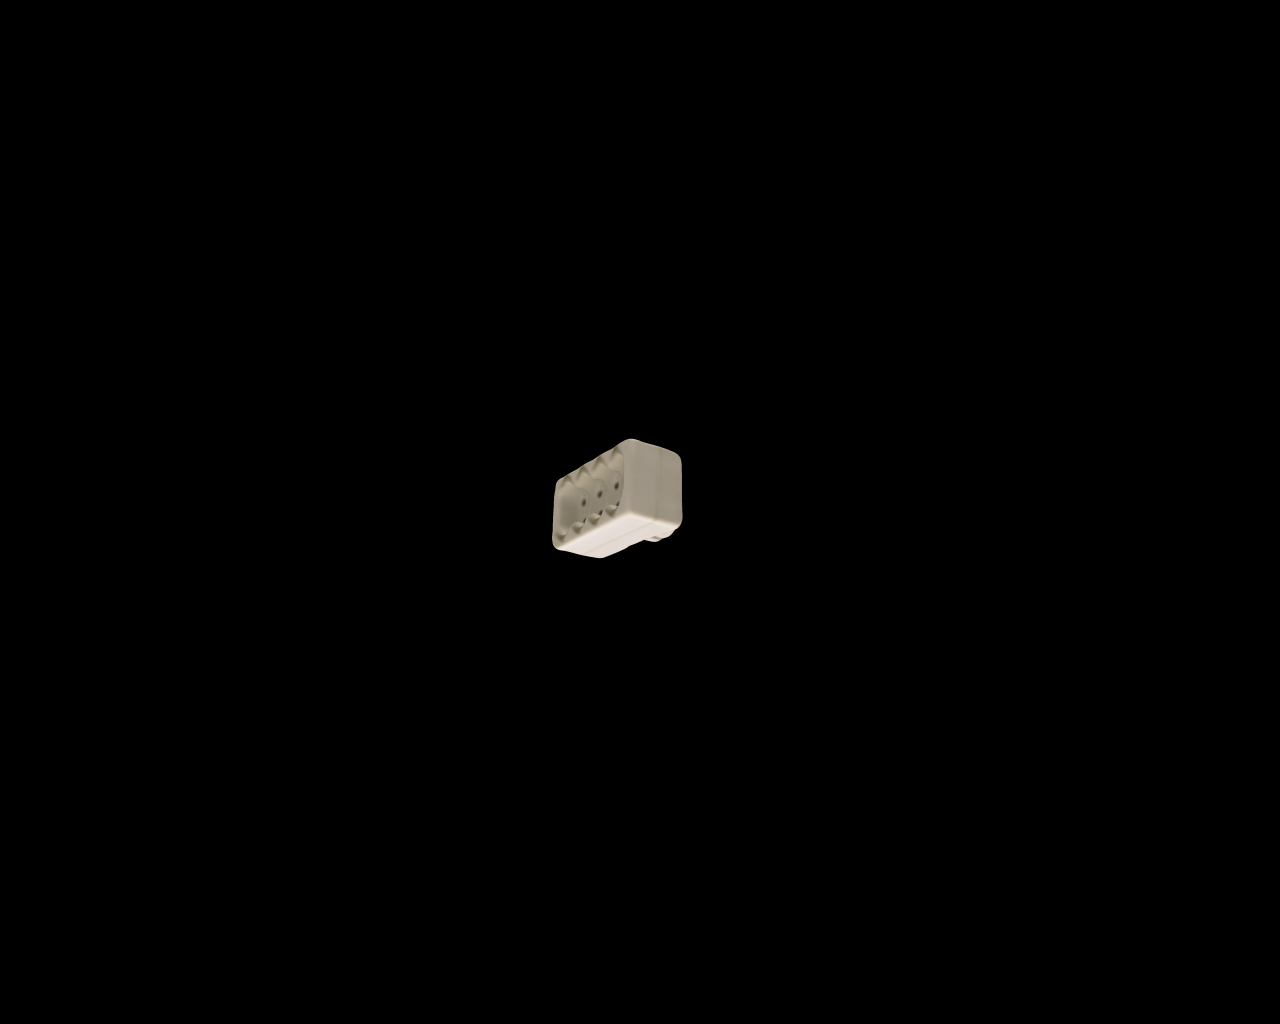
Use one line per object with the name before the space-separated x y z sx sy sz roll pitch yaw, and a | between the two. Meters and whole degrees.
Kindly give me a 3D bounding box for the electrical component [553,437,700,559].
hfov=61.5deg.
electrical component | 0.001 -0.003 0.650 0.076 0.047 0.083 14 -24 -33
